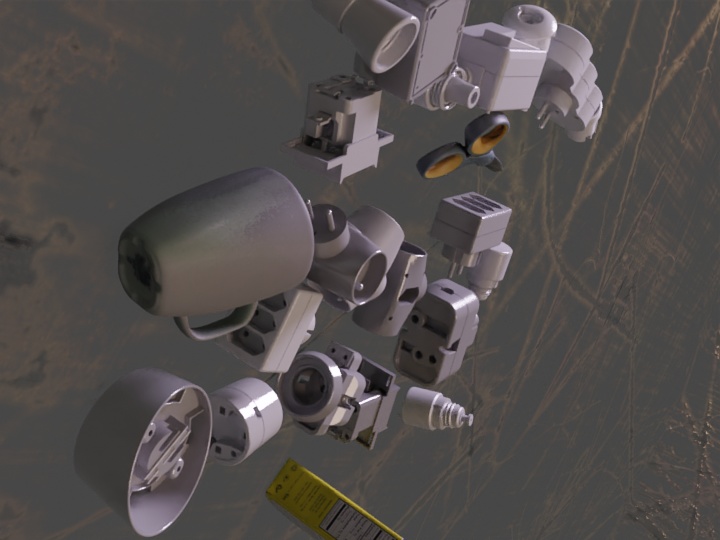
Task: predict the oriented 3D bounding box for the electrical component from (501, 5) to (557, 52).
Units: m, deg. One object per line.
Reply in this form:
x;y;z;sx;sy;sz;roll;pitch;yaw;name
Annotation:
0.147;-0.200;0.957;0.048;0.048;0.062;-45;156;-32;electrical component

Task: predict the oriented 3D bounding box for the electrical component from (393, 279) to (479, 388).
0.077;0.060;1.061;0.059;0.054;0.095;-22;132;-53;electrical component

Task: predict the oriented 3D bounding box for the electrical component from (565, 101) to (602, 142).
0.240;-0.165;1.165;0.040;0.040;0.046;-54;159;-18;electrical component

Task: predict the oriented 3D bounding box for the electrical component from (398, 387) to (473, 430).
0.080;0.149;1.129;0.040;0.078;0.040;-38;133;-56;electrical component

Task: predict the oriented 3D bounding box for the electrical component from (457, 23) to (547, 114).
0.104;-0.168;0.887;0.096;0.062;0.061;-16;127;-56;electrical component

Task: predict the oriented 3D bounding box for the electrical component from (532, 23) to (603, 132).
0.193;-0.173;1.055;0.073;0.052;0.138;-58;153;-10;electrical component

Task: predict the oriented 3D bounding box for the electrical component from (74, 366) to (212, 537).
-0.138;0.116;0.709;0.099;0.064;0.099;-42;147;-36;electrical component

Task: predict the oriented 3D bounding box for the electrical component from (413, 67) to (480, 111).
0.062;-0.144;0.833;0.043;0.062;0.043;-42;147;-36;electrical component

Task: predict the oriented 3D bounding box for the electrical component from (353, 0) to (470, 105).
0.034;-0.169;0.767;0.062;0.061;0.096;-41;154;-38;electrical component

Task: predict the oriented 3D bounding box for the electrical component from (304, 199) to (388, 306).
-0.025;-0.021;0.772;0.044;0.077;0.079;-49;151;-26;electrical component

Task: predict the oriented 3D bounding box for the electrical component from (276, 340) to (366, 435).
-0.035;0.097;0.889;0.078;0.058;0.057;-63;157;1;electrical component

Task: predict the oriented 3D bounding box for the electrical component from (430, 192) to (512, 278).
0.101;-0.028;1.028;0.066;0.047;0.076;-18;129;-55;electrical component

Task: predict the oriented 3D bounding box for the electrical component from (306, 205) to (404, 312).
0.000;0.000;0.876;0.077;0.043;0.079;-53;152;-19;electrical component

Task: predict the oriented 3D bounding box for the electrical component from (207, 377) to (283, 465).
-0.091;0.111;0.803;0.047;0.055;0.055;-27;137;-56;electrical component

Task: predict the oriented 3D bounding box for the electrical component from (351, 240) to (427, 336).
0.034;0.013;0.950;0.079;0.043;0.077;-7;120;-60;electrical component

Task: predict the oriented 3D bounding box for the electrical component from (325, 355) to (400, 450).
-0.002;0.125;0.991;0.064;0.042;0.081;-15;127;-54;electrical component

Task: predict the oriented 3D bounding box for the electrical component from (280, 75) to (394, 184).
-0.013;-0.102;0.758;0.081;0.042;0.063;-30;138;-49;electrical component

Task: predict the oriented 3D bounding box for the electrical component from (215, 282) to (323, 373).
-0.058;0.037;0.799;0.065;0.047;0.077;-64;155;6;electrical component

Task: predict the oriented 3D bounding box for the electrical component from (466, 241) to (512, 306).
0.130;0.002;1.117;0.040;0.040;0.078;-16;128;-56;electrical component

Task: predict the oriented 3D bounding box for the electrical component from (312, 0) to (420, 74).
0.001;-0.164;0.697;0.044;0.065;0.044;-42;164;-15;electrical component
